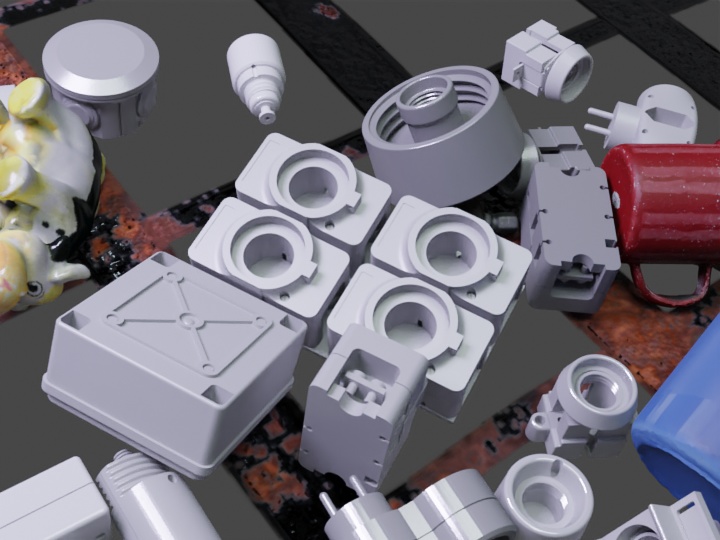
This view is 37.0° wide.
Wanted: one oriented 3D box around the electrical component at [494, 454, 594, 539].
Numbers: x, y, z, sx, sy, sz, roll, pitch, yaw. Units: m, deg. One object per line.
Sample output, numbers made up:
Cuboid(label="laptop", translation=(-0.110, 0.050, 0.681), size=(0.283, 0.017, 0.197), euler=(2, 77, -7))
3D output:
Cuboid(label="electrical component", translation=(0.100, 0.135, 0.600), size=(0.055, 0.047, 0.055), euler=(4, 51, -5))

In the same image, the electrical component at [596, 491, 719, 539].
Cuboid(label="electrical component", translation=(0.177, 0.188, 0.555), size=(0.063, 0.078, 0.121), euler=(15, 44, -35))

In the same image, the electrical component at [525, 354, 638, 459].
Cuboid(label="electrical component", translation=(0.137, 0.083, 0.642), size=(0.066, 0.055, 0.048), euler=(-1, 52, -9))

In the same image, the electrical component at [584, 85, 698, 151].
Cuboid(label="electrical component", translation=(0.209, -0.103, 0.808), size=(0.079, 0.043, 0.077), euler=(17, 51, 5))

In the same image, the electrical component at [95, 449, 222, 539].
Cuboid(label="electrical component", translation=(-0.109, 0.130, 0.576), size=(0.043, 0.043, 0.081), euler=(-25, 59, -25))

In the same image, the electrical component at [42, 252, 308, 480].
Cuboid(label="electrical component", translation=(-0.102, 0.050, 0.611), size=(0.109, 0.056, 0.109), euler=(26, 30, 12))

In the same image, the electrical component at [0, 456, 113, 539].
Cuboid(label="electrical component", translation=(-0.164, 0.152, 0.548), size=(0.083, 0.047, 0.075), euler=(-25, 60, -25))

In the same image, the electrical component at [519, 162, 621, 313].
Cuboid(label="electrical component", translation=(0.138, -0.019, 0.723), size=(0.050, 0.055, 0.089), euler=(5, 51, -4))

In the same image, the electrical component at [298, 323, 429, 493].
Cuboid(label="electrical component", translation=(0.003, 0.077, 0.605), size=(0.050, 0.089, 0.055), euler=(25, 53, 11))

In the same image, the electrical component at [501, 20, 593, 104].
Cuboid(label="electrical component", translation=(0.148, -0.161, 0.845), size=(0.066, 0.048, 0.055), euler=(-35, 56, -30))

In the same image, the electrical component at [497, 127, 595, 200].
Cuboid(label="electrical component", translation=(0.130, -0.075, 0.774), size=(0.055, 0.048, 0.066), euler=(-4, 52, -21))

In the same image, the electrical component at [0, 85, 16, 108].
Cuboid(label="electrical component", translation=(-0.268, -0.087, 0.726), size=(0.077, 0.043, 0.079), euler=(-8, 54, -15))

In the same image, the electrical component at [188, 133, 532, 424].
Cuboid(label="electrical component", translation=(0.000, 0.000, 0.670), size=(0.186, 0.060, 0.105), euler=(26, 66, 12))

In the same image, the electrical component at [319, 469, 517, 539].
Cuboid(label="electrical component", translation=(0.006, 0.143, 0.568), size=(0.138, 0.052, 0.073), euler=(-27, 60, -15))

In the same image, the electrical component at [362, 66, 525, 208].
Cuboid(label="electrical component", translation=(0.053, -0.098, 0.741), size=(0.108, 0.060, 0.108), euler=(-17, 36, 13))

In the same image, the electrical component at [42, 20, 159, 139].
Cuboid(label="electrical component", translation=(-0.185, -0.138, 0.773), size=(0.080, 0.051, 0.080), euler=(4, 51, -5))

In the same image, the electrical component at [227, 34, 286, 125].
Cuboid(label="electrical component", translation=(-0.075, -0.140, 0.797), size=(0.040, 0.040, 0.078), euler=(-6, 53, -13))
